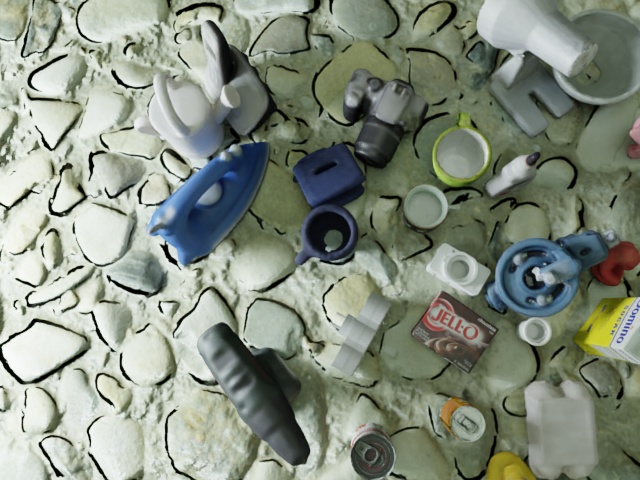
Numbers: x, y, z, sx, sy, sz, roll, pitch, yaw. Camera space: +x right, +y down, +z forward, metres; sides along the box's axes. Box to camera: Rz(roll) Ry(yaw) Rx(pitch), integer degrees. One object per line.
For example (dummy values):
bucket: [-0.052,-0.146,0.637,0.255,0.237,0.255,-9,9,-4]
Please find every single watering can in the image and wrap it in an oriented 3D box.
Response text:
watering can: [-0.219,-0.212,0.939,0.173,0.194,0.101,-36,81,-2]

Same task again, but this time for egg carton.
egg carton: [0.376,0.296,0.897,0.107,0.069,0.150,-2,82,3]

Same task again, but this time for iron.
iron: [-0.181,-0.086,0.945,0.118,0.141,0.258,40,86,8]

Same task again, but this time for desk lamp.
desk lamp: [0.342,-0.300,0.912,0.118,0.213,0.203,-38,81,-3]

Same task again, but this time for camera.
camera: [0.096,-0.203,0.968,0.143,0.101,0.137,25,84,6]

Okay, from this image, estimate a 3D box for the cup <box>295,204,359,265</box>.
cup: [0.009,0.003,0.946,0.118,0.095,0.091,-43,82,-3]

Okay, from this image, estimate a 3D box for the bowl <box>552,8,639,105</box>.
bowl: [0.468,-0.300,0.976,0.167,0.075,0.167,0,82,3]

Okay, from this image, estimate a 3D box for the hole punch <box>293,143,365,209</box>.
hole punch: [0.012,-0.107,0.964,0.108,0.091,0.101,-27,81,-1]

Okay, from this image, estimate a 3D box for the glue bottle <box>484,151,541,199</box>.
glue bottle: [0.315,-0.109,0.906,0.078,0.173,0.037,-26,81,-1]

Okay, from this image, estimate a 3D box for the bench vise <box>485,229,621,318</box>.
bench vise: [0.355,0.029,0.861,0.121,0.220,0.207,44,86,8]

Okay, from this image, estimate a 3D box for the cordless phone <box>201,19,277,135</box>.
cordless phone: [-0.145,-0.268,0.948,0.094,0.185,0.147,-37,81,-2]

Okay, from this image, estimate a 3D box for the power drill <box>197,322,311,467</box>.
power drill: [-0.087,0.223,0.862,0.075,0.208,0.229,-42,82,-3]

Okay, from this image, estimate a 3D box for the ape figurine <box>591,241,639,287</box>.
ape figurine: [0.479,0.032,0.918,0.078,0.092,0.076,-41,82,-3]

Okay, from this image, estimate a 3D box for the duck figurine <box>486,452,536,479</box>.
duck figurine: [0.303,0.386,0.879,0.077,0.086,0.104,-16,81,1]

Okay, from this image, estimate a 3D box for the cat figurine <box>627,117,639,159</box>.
cat figurine: [0.560,-0.170,0.930,0.127,0.118,0.067,15,83,5]
